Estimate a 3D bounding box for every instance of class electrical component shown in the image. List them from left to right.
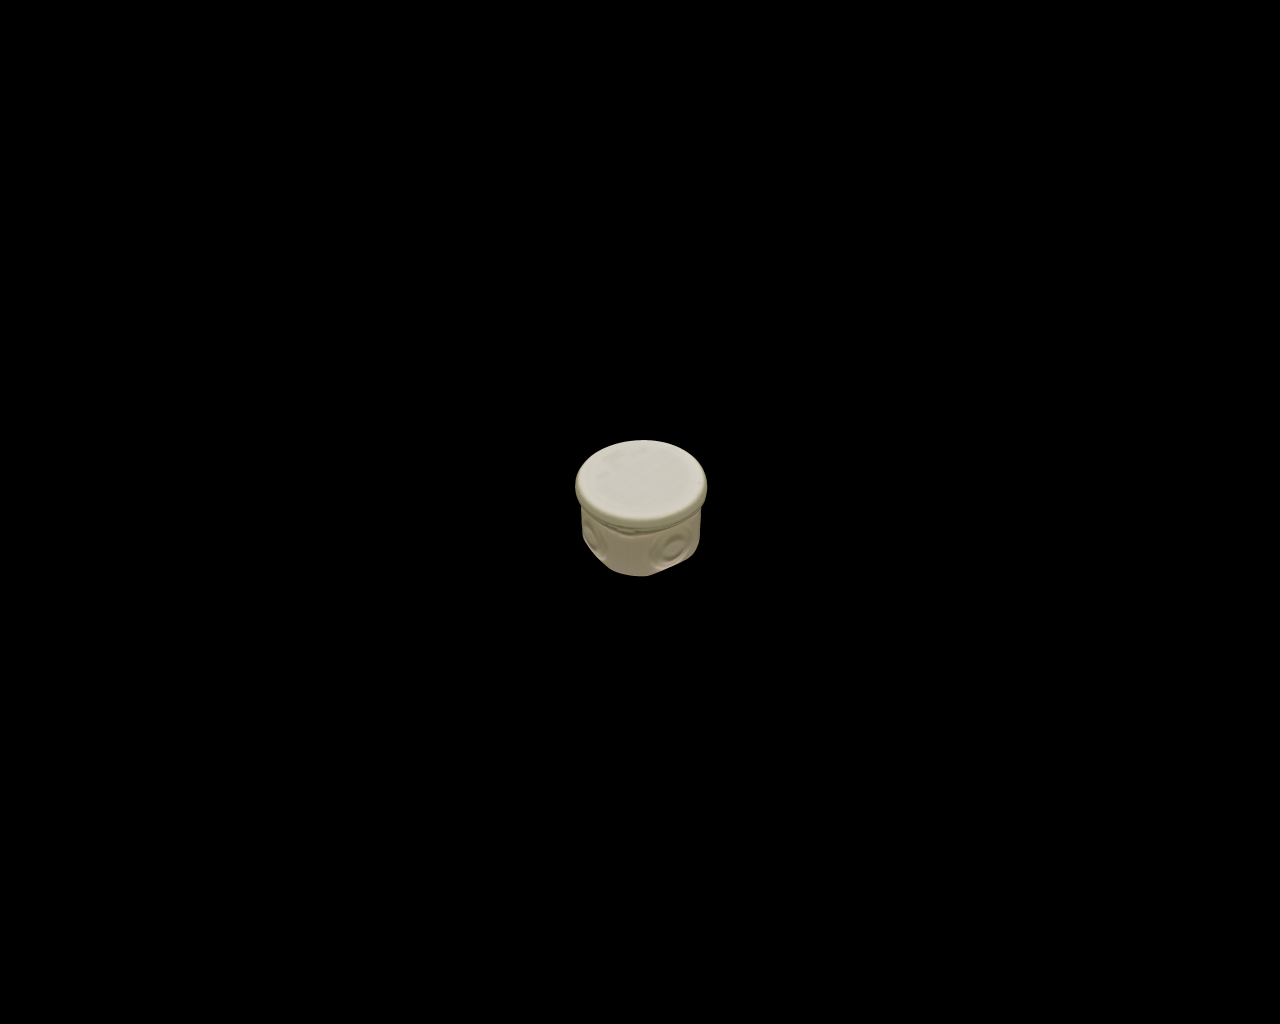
[{"bbox_3d":[0.001,-0.003,0.650,0.080,0.050,0.080,0,41,0],"label":"electrical component"}]
